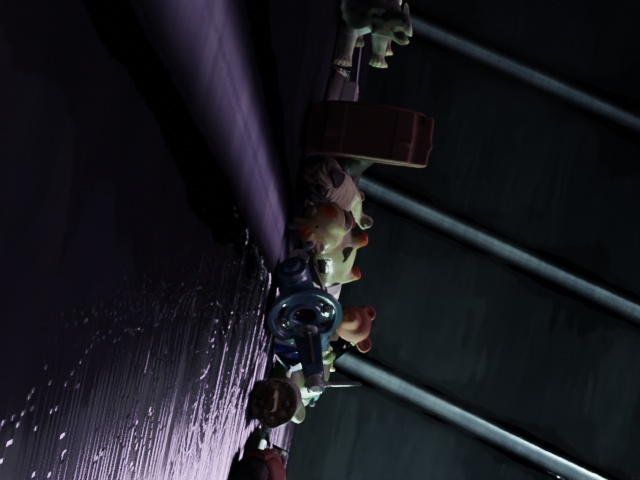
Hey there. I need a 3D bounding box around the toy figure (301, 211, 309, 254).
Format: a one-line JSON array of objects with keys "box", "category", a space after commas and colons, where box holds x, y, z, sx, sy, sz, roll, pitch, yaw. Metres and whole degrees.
[{"box": [0.000, -0.001, 1.137, 0.089, 0.082, 0.180, -40, 158, -39], "category": "toy figure"}]

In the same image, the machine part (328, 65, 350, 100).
[{"box": [0.027, -0.273, 1.064, 0.084, 0.039, 0.139, 43, 61, -76], "category": "machine part"}]

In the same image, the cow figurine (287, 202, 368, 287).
[{"box": [0.012, 0.009, 0.916, 0.086, 0.127, 0.194, 55, -24, 32], "category": "cow figurine"}]

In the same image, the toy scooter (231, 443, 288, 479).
[{"box": [-0.088, 0.396, 0.859, 0.135, 0.075, 0.183, -19, 125, -57], "category": "toy scooter"}]

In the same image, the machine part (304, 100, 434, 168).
[{"box": [0.081, -0.174, 0.893, 0.201, 0.201, 0.087, -56, 155, -80], "category": "machine part"}]

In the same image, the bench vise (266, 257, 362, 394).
[{"box": [-0.019, 0.155, 0.862, 0.241, 0.129, 0.223, -103, -170, -52], "category": "bench vise"}]

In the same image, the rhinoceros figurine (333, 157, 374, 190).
[{"box": [0.051, -0.139, 1.157, 0.190, 0.112, 0.073, -52, -178, 20], "category": "rhinoceros figurine"}]

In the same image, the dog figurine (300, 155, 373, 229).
[{"box": [0.010, -0.109, 0.973, 0.172, 0.121, 0.190, 53, -7, 40], "category": "dog figurine"}]

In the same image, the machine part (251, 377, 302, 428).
[{"box": [-0.071, 0.277, 0.927, 0.243, 0.079, 0.079, 91, 11, -75], "category": "machine part"}]

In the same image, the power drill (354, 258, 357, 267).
[{"box": [0.009, 0.119, 1.390, 0.207, 0.086, 0.232, -55, -169, 12], "category": "power drill"}]

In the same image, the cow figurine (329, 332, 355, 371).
[{"box": [0.029, 0.247, 1.248, 0.167, 0.098, 0.068, -61, 152, -13], "category": "cow figurine"}]

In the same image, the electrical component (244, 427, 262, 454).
[{"box": [-0.118, 0.370, 0.924, 0.094, 0.021, 0.063, -73, 174, -65], "category": "electrical component"}]

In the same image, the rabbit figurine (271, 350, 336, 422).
[{"box": [-0.061, 0.292, 1.134, 0.170, 0.121, 0.159, 21, 87, -68], "category": "rabbit figurine"}]

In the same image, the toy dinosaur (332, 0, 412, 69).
[{"box": [0.101, -0.461, 1.077, 0.405, 0.131, 0.192, -84, -177, -56], "category": "toy dinosaur"}]

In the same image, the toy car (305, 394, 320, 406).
[{"box": [-0.061, 0.363, 1.310, 0.103, 0.109, 0.161, -53, 180, -19], "category": "toy car"}]

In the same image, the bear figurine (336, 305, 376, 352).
[{"box": [0.026, 0.168, 1.167, 0.131, 0.196, 0.120, 90, 15, -68], "category": "bear figurine"}]
